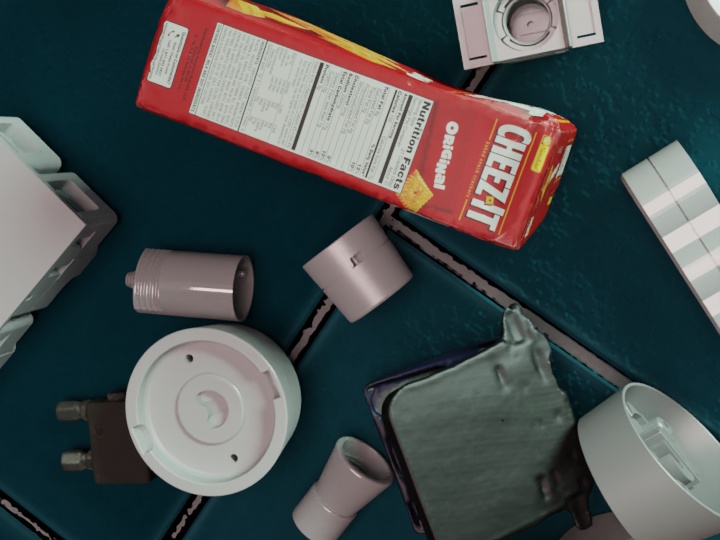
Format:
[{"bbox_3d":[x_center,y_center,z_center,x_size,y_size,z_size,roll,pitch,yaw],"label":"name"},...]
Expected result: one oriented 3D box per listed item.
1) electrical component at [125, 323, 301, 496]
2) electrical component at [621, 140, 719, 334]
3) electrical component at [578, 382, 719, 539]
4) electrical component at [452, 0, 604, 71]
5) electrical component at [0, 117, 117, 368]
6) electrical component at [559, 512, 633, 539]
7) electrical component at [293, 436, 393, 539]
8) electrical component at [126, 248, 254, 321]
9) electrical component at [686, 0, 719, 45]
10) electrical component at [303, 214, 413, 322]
[{"bbox_3d":[-0.090,0.086,0.702,0.108,0.060,0.108,2,97,13],"label":"electrical component"},{"bbox_3d":[0.219,-0.016,0.622,0.074,0.052,0.138,-33,88,15],"label":"electrical component"},{"bbox_3d":[0.175,0.114,0.626,0.064,0.099,0.099,-34,88,21],"label":"electrical component"},{"bbox_3d":[0.099,-0.144,0.629,0.081,0.064,0.042,-9,94,14],"label":"electrical component"},{"bbox_3d":[-0.265,-0.002,0.732,0.105,0.060,0.186,44,104,5],"label":"electrical component"},{"bbox_3d":[0.164,0.209,0.657,0.108,0.060,0.108,2,97,13],"label":"electrical component"},{"bbox_3d":[-0.014,0.147,0.702,0.044,0.044,0.065,38,108,6],"label":"electrical component"},{"bbox_3d":[-0.115,0.009,0.707,0.081,0.043,0.043,4,97,13],"label":"electrical component"},{"bbox_3d":[0.236,-0.173,0.595,0.108,0.060,0.108,1,97,13],"label":"electrical component"},{"bbox_3d":[0.000,0.000,0.674,0.055,0.055,0.047,-37,91,14],"label":"electrical component"}]
